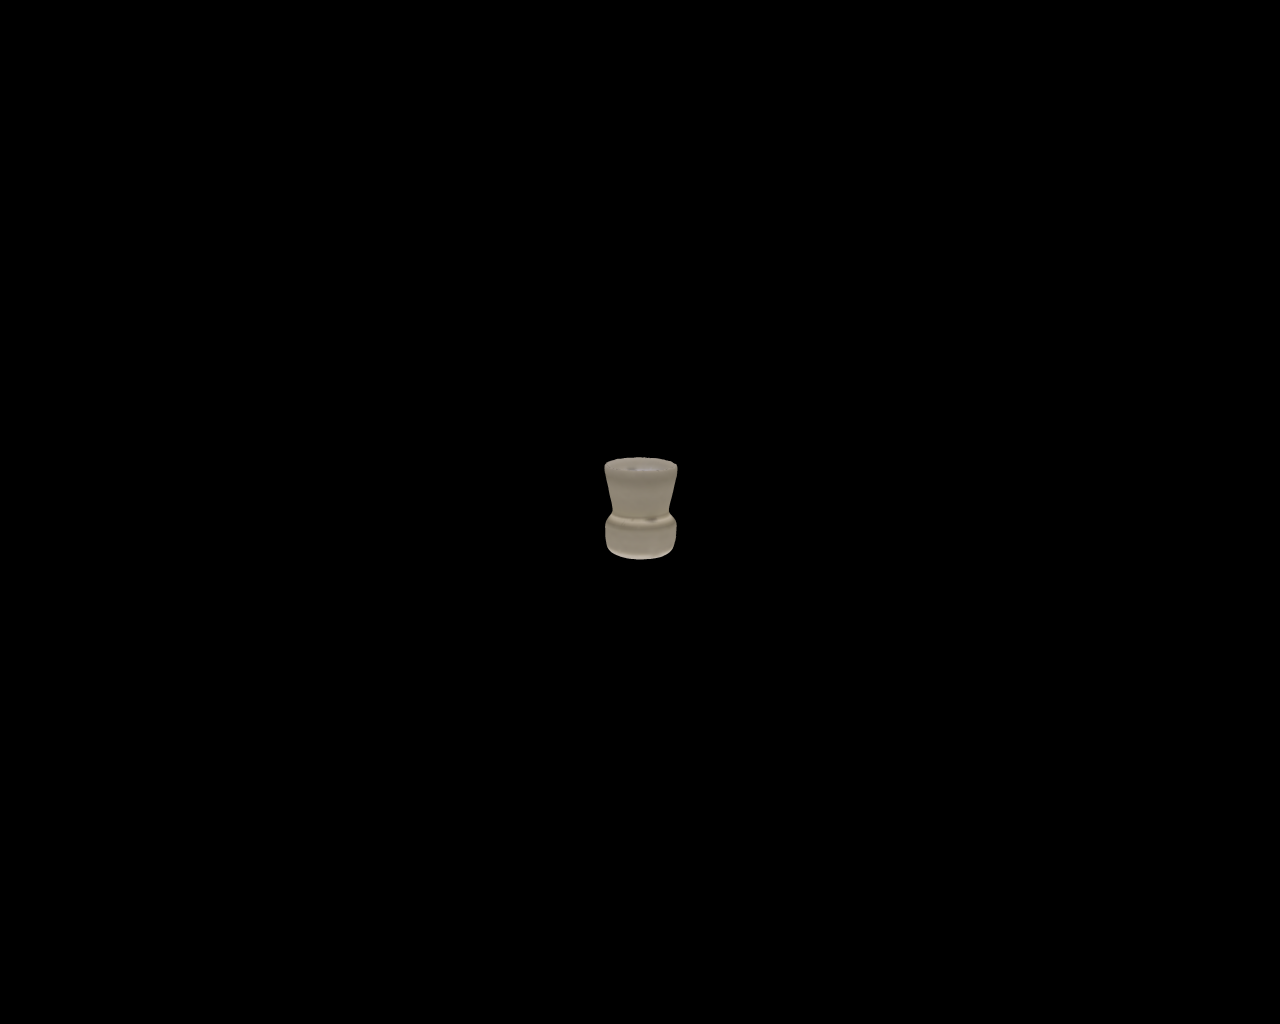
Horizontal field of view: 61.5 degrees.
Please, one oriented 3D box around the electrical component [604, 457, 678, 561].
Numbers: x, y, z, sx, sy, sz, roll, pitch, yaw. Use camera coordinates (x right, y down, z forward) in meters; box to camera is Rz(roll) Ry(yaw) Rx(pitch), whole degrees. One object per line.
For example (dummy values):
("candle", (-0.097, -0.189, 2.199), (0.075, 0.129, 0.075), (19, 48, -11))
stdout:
("electrical component", (0.001, -0.003, 0.650), (0.045, 0.055, 0.045), (0, 14, 0))
